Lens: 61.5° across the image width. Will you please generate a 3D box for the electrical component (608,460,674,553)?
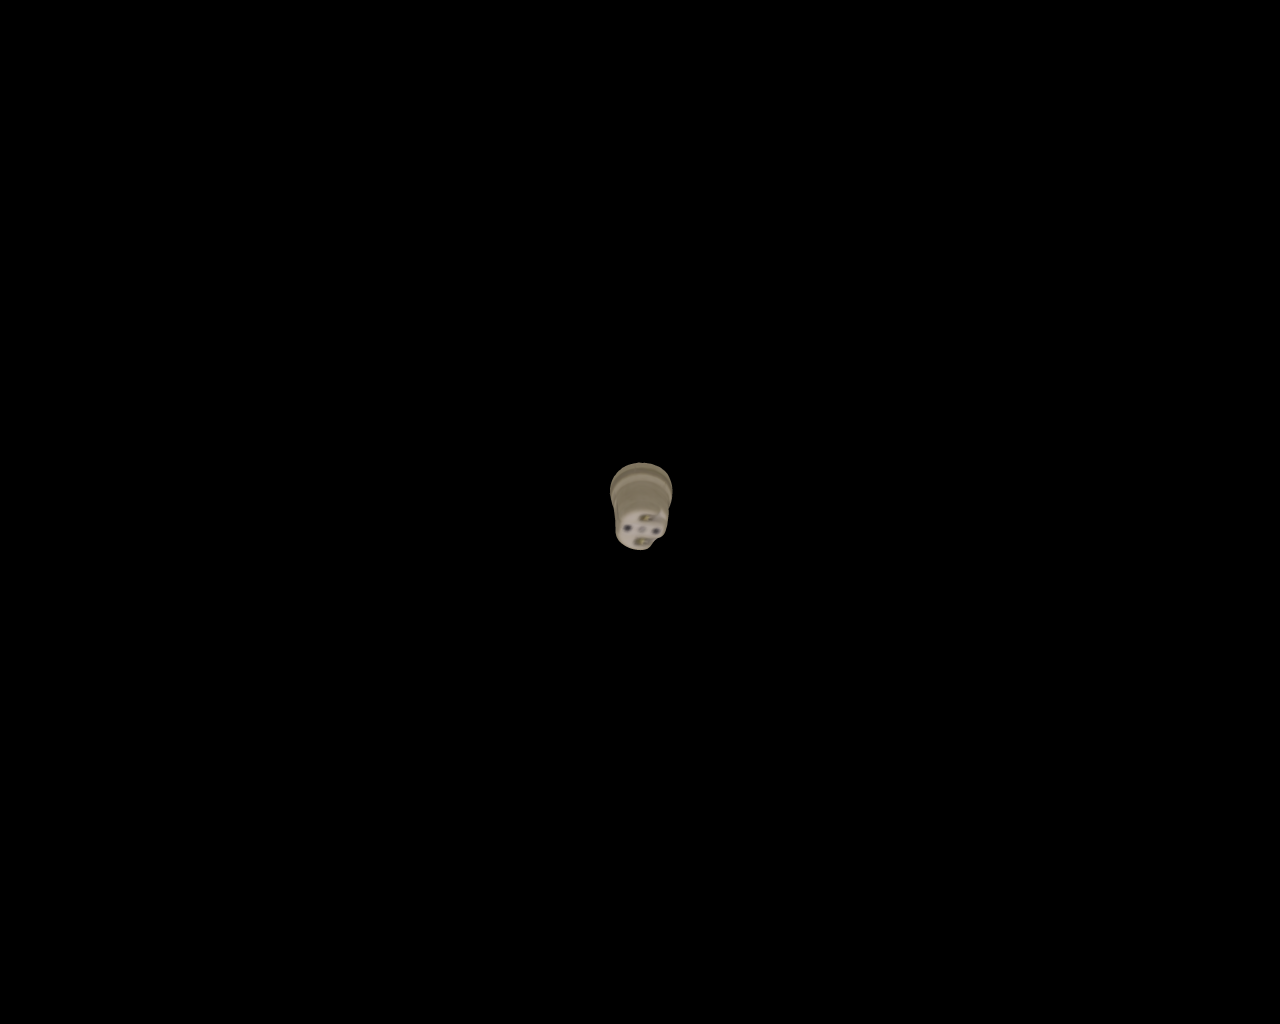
[{"bbox_3d":[0.001,-0.003,0.650,0.040,0.040,0.046,0,36,0],"label":"electrical component"}]
